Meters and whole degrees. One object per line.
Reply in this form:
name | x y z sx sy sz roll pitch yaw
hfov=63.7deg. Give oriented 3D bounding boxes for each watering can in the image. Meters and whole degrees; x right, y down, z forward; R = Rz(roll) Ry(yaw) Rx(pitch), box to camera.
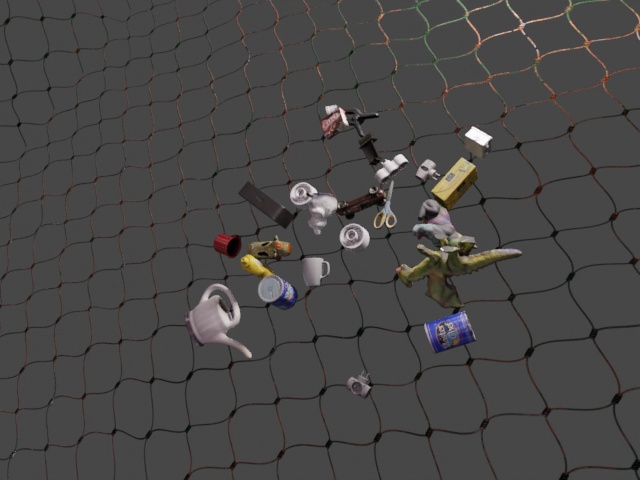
watering can | -0.401 0.341 2.001 0.223 0.354 0.102 -31 -29 9

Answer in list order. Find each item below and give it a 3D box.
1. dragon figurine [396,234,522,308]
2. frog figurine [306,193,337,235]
dragon figurine | 0.448 0.116 1.725 0.411 0.239 0.124 9 24 25
frog figurine | 0.006 -0.101 2.004 0.122 0.160 0.137 -2 -6 18
